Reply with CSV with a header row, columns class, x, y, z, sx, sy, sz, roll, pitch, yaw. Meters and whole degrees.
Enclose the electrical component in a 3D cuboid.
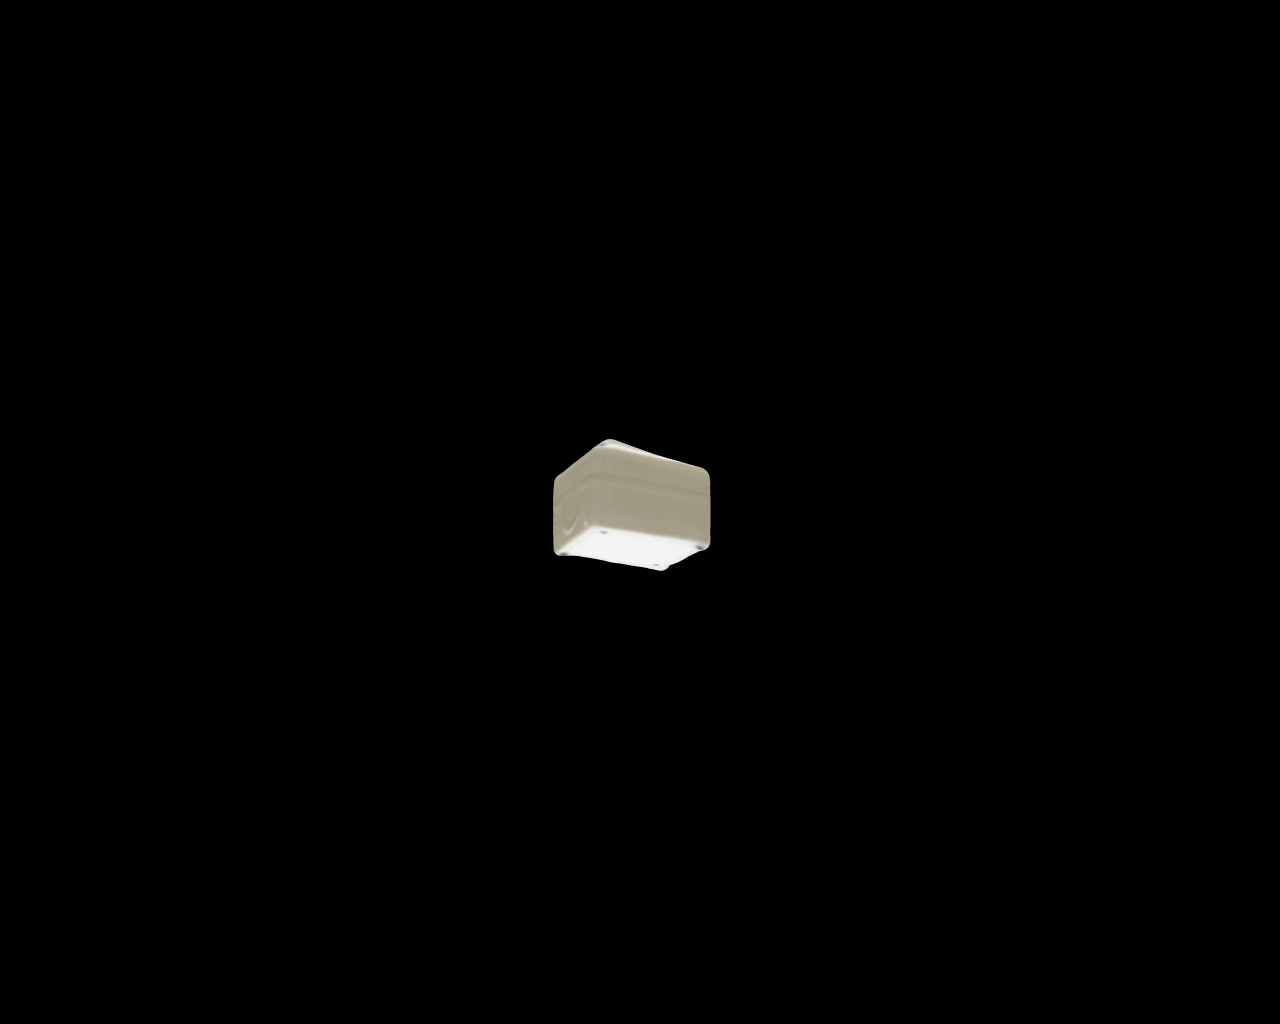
class,x,y,z,sx,sy,sz,roll,pitch,yaw
electrical component,0.001,-0.003,0.650,0.096,0.061,0.061,11,-23,-27
